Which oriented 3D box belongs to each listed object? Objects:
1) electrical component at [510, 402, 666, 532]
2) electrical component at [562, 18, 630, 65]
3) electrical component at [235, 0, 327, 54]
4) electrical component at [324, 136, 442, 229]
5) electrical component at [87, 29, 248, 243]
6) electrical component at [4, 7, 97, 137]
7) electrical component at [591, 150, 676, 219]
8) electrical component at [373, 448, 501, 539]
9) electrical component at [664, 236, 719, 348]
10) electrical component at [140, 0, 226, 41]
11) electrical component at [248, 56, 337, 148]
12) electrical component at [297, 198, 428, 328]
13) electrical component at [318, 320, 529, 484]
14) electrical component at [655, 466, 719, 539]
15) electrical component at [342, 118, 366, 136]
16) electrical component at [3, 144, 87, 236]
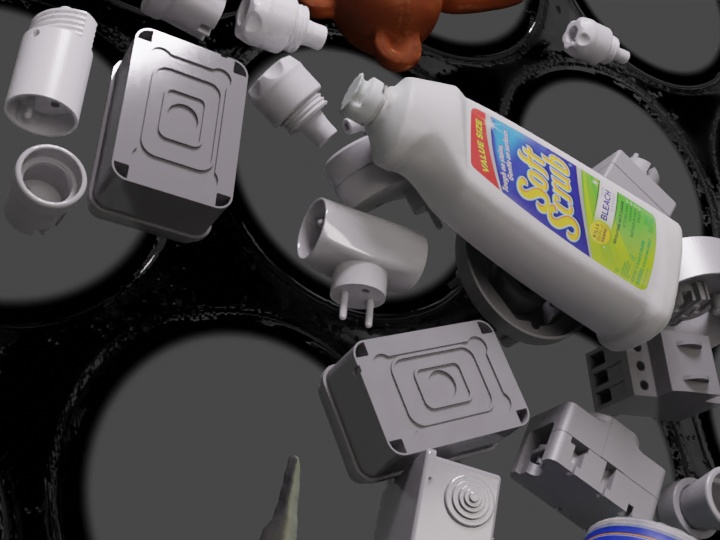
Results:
[{"bbox_3d":[0.157,0.135,0.734,0.089,0.050,0.055,36,54,-11],"label":"electrical component"},{"bbox_3d":[0.208,-0.194,0.935,0.061,0.035,0.035,16,60,-26],"label":"electrical component"},{"bbox_3d":[-0.054,-0.174,0.761,0.062,0.043,0.043,15,60,-26],"label":"electrical component"},{"bbox_3d":[0.046,-0.064,0.762,0.138,0.052,0.073,-22,80,-37],"label":"electrical component"},{"bbox_3d":[-0.119,-0.081,0.667,0.078,0.057,0.113,17,60,-24],"label":"electrical component"},{"bbox_3d":[-0.187,-0.127,0.658,0.043,0.043,0.081,17,59,-23],"label":"electrical component"},{"bbox_3d":[0.218,-0.065,0.870,0.066,0.047,0.076,42,53,-7],"label":"electrical component"},{"bbox_3d":[0.040,0.162,0.621,0.048,0.099,0.099,18,58,-8],"label":"electrical component"},{"bbox_3d":[0.245,0.020,0.816,0.099,0.099,0.064,9,57,-27],"label":"electrical component"},{"bbox_3d":[-0.119,-0.181,0.728,0.046,0.040,0.040,26,56,-25],"label":"electrical component"},{"bbox_3d":[-0.043,-0.112,0.738,0.062,0.043,0.043,47,52,-5],"label":"electrical component"},{"bbox_3d":[0.000,0.000,0.708,0.077,0.044,0.079,18,59,-23],"label":"electrical component"},{"bbox_3d":[0.039,0.083,0.679,0.113,0.057,0.078,-8,65,-34],"label":"electrical component"},{"bbox_3d":[0.244,0.168,0.767,0.045,0.055,0.045,13,61,-25],"label":"electrical component"},{"bbox_3d":[0.014,-0.110,0.777,0.061,0.035,0.035,-22,80,-33],"label":"electrical component"},{"bbox_3d":[-0.183,-0.044,0.618,0.040,0.046,0.040,13,61,-25],"label":"electrical component"}]
